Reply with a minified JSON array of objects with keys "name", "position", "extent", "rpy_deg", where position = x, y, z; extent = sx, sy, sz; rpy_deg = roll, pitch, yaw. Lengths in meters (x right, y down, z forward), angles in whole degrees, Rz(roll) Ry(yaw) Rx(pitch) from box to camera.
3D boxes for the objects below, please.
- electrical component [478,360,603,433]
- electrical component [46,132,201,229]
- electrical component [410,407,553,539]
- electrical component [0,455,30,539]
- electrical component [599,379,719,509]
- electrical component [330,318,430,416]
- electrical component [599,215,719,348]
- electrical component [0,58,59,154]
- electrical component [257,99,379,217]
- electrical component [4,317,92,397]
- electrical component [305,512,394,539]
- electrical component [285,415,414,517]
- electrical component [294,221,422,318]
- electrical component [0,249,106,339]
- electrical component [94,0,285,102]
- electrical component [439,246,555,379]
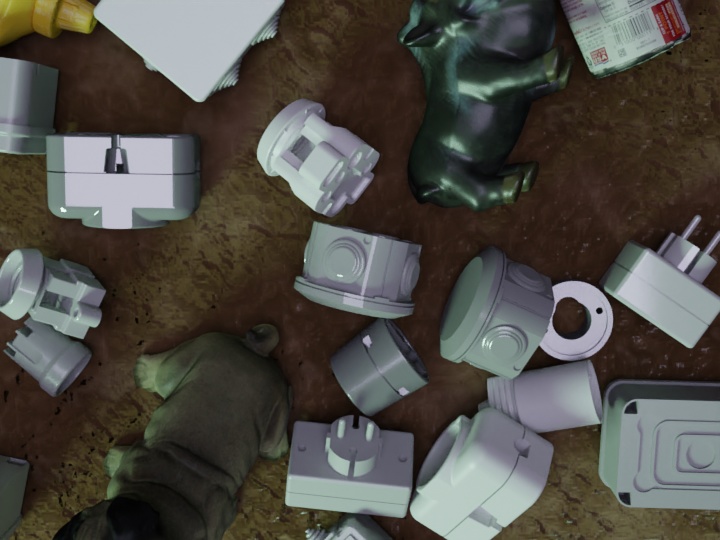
[{"name":"electrical component","position":[0.121,0.090,0.736],"extent":[0.081,0.043,0.043],"rpy_deg":[-12,99,19]},{"name":"electrical component","position":[-0.155,-0.060,0.708],"extent":[0.095,0.053,0.059],"rpy_deg":[1,99,0]},{"name":"electrical component","position":[0.077,0.139,0.724],"extent":[0.059,0.053,0.095],"rpy_deg":[33,131,-5]},{"name":"electrical component","position":[-0.290,0.156,0.715],"extent":[0.109,0.108,0.056],"rpy_deg":[12,96,-2]},{"name":"electrical component","position":[0.225,0.118,0.736],"extent":[0.113,0.057,0.078],"rpy_deg":[2,99,0]},{"name":"electrical component","position":[0.012,0.066,0.729],"extent":[0.047,0.055,0.055],"rpy_deg":[-35,97,9]},{"name":"electrical component","position":[0.213,0.000,0.723],"extent":[0.066,0.047,0.076],"rpy_deg":[34,97,-5]},{"name":"electrical component","position":[-0.258,-0.109,0.688],"extent":[0.113,0.078,0.057],"rpy_deg":[7,96,-1]},{"name":"electrical component","position":[-0.029,-0.074,0.699],"extent":[0.057,0.078,0.058],"rpy_deg":[39,97,15]},{"name":"electrical component","position":[-0.214,0.057,0.735],"extent":[0.046,0.040,0.040],"rpy_deg":[38,97,1]},{"name":"electrical component","position":[-0.002,0.212,0.752],"extent":[0.096,0.061,0.061],"rpy_deg":[44,96,1]},{"name":"electrical component","position":[-0.005,0.123,0.724],"extent":[0.083,0.047,0.075],"rpy_deg":[6,136,-1]},{"name":"electrical component","position":[0.000,0.000,0.706],"extent":[0.080,0.080,0.051],"rpy_deg":[12,94,-2]},{"name":"electrical component","position":[-0.207,0.014,0.713],"extent":[0.055,0.066,0.048],"rpy_deg":[21,100,-37]},{"name":"electrical component","position":[-0.107,-0.169,0.694],"extent":[0.100,0.048,0.099],"rpy_deg":[40,97,-6]},{"name":"electrical component","position":[0.089,0.029,0.711],"extent":[0.051,0.080,0.080],"rpy_deg":[24,98,-9]}]
